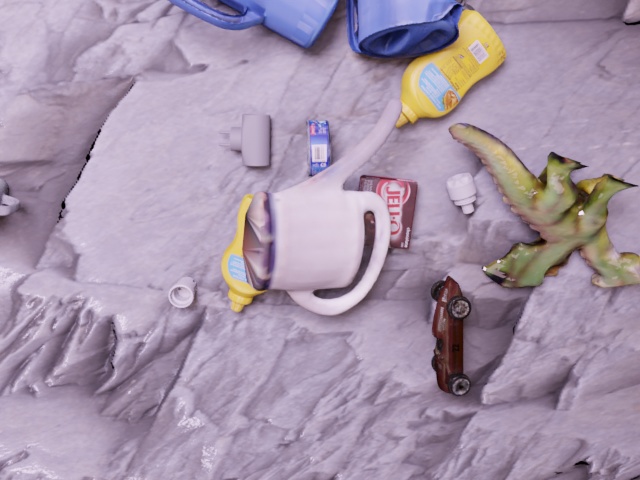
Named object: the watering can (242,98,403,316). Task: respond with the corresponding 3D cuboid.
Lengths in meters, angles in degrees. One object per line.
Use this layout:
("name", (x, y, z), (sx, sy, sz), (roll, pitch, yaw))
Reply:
("watering can", (0.002, -0.037, 0.745), (0.224, 0.341, 0.106), (-1, 25, -18))

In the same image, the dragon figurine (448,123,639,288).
("dragon figurine", (0.347, -0.021, 0.815), (0.410, 0.239, 0.124), (17, 22, -7))
